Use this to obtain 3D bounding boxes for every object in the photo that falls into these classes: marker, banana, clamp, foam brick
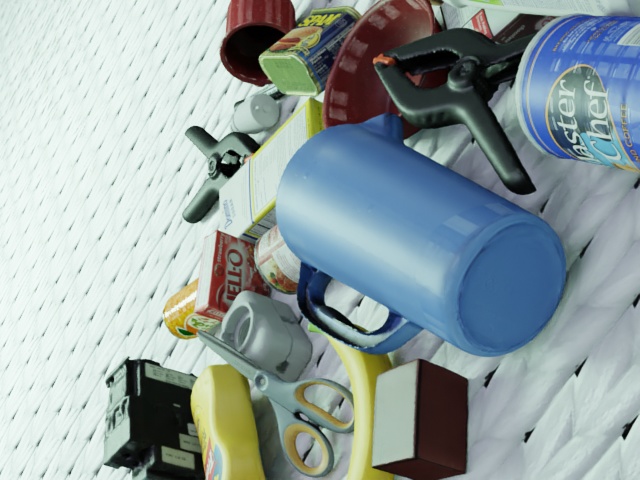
[{"bbox_3d":[-0.066,-0.168,1.256,0.121,0.020,0.020,-15,59,53],"label":"marker"},{"bbox_3d":[0.036,0.145,0.879,0.070,0.037,0.198,-31,51,32],"label":"banana"},{"bbox_3d":[0.121,-0.115,0.841,0.210,0.036,0.164,11,66,42],"label":"clamp"},{"bbox_3d":[-0.116,-0.074,1.256,0.172,0.039,0.120,10,100,56],"label":"clamp"},{"bbox_3d":[0.076,0.139,0.813,0.053,0.051,0.078,-28,49,49],"label":"foam brick"}]

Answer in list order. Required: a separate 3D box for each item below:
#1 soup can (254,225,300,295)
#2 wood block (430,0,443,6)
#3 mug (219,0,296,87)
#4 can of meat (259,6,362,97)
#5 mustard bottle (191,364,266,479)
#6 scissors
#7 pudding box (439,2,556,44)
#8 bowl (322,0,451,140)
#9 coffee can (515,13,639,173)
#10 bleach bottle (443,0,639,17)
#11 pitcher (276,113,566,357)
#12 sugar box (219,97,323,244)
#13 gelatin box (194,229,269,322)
[{"bbox_3d":[-0.007,0.001,1.011,0.102,0.068,0.068,-36,44,42],"label":"soup can"},{"bbox_3d":[0.080,-0.288,1.034,0.206,0.090,0.091,30,96,59],"label":"wood block"},{"bbox_3d":[-0.069,-0.234,1.249,0.117,0.093,0.081,90,179,-49],"label":"mug"},{"bbox_3d":[-0.004,-0.193,1.104,0.083,0.057,0.102,-42,26,-18],"label":"can of meat"},{"bbox_3d":[-0.080,0.215,0.992,0.192,0.058,0.096,-107,24,-44],"label":"mustard bottle"},{"bbox_3d":[-0.047,0.149,0.967,0.202,0.016,0.096,12,93,37],"label":"scissors"},{"bbox_3d":[0.157,-0.199,0.909,0.114,0.039,0.090,-39,42,35],"label":"pudding box"},{"bbox_3d":[0.071,-0.148,0.994,0.162,0.055,0.162,-35,44,43],"label":"bowl"},{"bbox_3d":[0.211,-0.094,0.696,0.140,0.102,0.103,23,91,59],"label":"coffee can"},{"bbox_3d":[0.146,-0.222,0.812,0.068,0.102,0.251,-42,34,-21],"label":"bleach bottle"},{"bbox_3d":[0.071,0.008,0.835,0.243,0.144,0.149,33,143,56],"label":"pitcher"},{"bbox_3d":[-0.043,-0.060,1.128,0.177,0.048,0.093,-43,39,40],"label":"sugar box"},{"bbox_3d":[-0.088,0.043,1.106,0.030,0.073,0.089,-27,49,47],"label":"gelatin box"}]
